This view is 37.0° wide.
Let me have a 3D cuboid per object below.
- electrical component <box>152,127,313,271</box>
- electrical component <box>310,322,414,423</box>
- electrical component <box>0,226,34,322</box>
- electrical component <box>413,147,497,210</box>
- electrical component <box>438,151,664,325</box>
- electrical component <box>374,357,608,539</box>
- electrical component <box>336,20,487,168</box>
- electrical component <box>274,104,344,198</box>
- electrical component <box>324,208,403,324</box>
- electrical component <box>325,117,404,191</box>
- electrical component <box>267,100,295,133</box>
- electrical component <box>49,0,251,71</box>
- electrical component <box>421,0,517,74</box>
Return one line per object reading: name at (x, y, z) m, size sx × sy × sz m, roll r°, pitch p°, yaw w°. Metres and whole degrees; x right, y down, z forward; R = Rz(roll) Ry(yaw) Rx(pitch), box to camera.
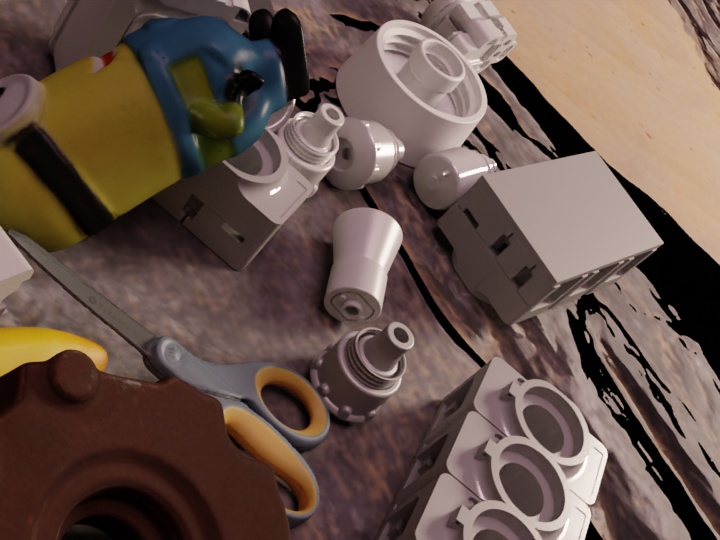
electrical component at (-0.079, -0.055, 0.620) m, size 0.089 × 0.055 × 0.050 m, roll 41°, pitch 40°, yaw -4°
electrical component at (0.005, 0.052, 0.593) m, size 0.048 × 0.062 × 0.048 m, roll 23°, pitch 44°, yaw -24°
electrical component at (-0.201, 0.005, 0.468) m, size 0.055 × 0.050 × 0.089 m, roll 51°, pitch 39°, yaw 8°
electrical component at (0.072, -0.068, 0.772) m, size 0.078 × 0.040 × 0.040 m, roll -20°, pitch 71°, yaw -48°
electrical component at (0.136, -0.024, 0.770) m, size 0.150 × 0.061 × 0.089 m, roll -16°, pitch 67°, yaw -47°
electrical component at (0.074, 0.128, 0.585) m, size 0.089 × 0.061 × 0.150 m, roll 40°, pitch 40°, yaw -5°
electrical component at (0.044, -0.135, 0.789) m, size 0.108 × 0.060 × 0.108 m, roll 23°, pitch 44°, yaw -24°
electrical component at (-0.034, -0.078, 0.673) m, size 0.048 × 0.062 × 0.048 m, roll 23°, pitch 44°, yaw -25°
electrical component at (0.000, 0.000, 0.652) m, size 0.044 × 0.044 × 0.065 m, roll 28°, pitch 47°, yaw -18°
electrical component at (0.006, -0.079, 0.723) m, size 0.062 × 0.048 × 0.048 m, roll -13°, pitch 65°, yaw -53°
electrical component at (-0.072, -0.106, 0.659) m, size 0.055 × 0.047 × 0.055 m, roll -3°, pitch 95°, yaw -31°
electrical component at (-0.122, -0.141, 0.613) m, size 0.078 × 0.113 × 0.057 m, roll 8°, pitch 54°, yaw -36°
electrical component at (0.087, -0.197, 0.884) m, size 0.078 × 0.058 × 0.057 m, roll -22°, pitch 75°, yaw -48°
